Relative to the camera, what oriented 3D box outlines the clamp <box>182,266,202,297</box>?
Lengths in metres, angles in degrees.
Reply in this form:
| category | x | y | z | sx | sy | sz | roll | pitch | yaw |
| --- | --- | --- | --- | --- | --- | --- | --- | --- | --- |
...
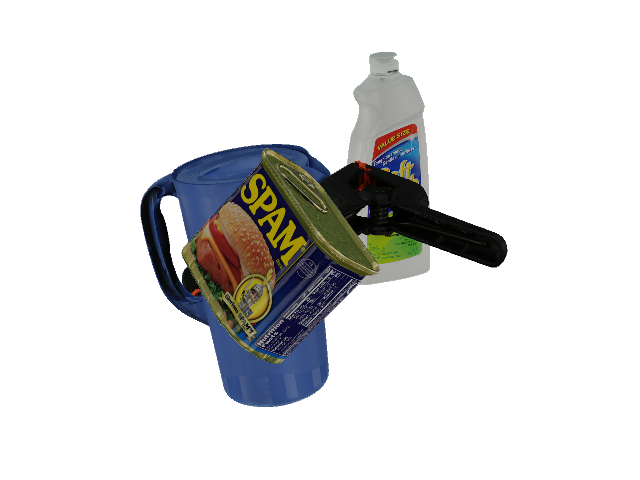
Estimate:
| category | x | y | z | sx | sy | sz | roll | pitch | yaw |
| --- | --- | --- | --- | --- | --- | --- | --- | --- | --- |
| clamp | -0.100 | 0.024 | 1.242 | 0.120 | 0.039 | 0.171 | -7 | 37 | 22 |

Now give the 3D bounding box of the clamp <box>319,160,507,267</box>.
| category | x | y | z | sx | sy | sz | roll | pitch | yaw |
| --- | --- | --- | --- | --- | --- | --- | --- | --- | --- |
| clamp | 0.057 | -0.022 | 0.864 | 0.164 | 0.036 | 0.210 | 4 | 20 | -1 |

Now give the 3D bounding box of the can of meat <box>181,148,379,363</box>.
| category | x | y | z | sx | sy | sz | roll | pitch | yaw |
| --- | --- | --- | --- | --- | --- | --- | --- | --- | --- |
| can of meat | -0.027 | 0.010 | 0.636 | 0.057 | 0.084 | 0.102 | 27 | 22 | -47 |

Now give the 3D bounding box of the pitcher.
| category | x | y | z | sx | sy | sz | roll | pitch | yaw |
| --- | --- | --- | --- | --- | --- | --- | --- | --- | --- |
| pitcher | -0.070 | 0.035 | 1.043 | 0.144 | 0.243 | 0.149 | -21 | 22 | -33 |

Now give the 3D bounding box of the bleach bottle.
| category | x | y | z | sx | sy | sz | roll | pitch | yaw |
| --- | --- | --- | --- | --- | --- | --- | --- | --- | --- |
| bleach bottle | 0.068 | -0.081 | 1.180 | 0.102 | 0.251 | 0.068 | -10 | 23 | -12 |
